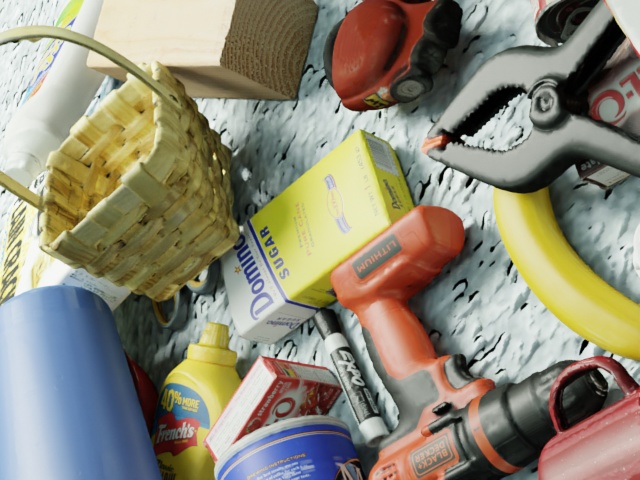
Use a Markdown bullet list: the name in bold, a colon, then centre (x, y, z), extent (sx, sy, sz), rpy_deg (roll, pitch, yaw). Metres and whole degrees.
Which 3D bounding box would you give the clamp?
- **clamp**: centre (0.153, -0.074, 0.650), extent (0.210, 0.036, 0.164), rpy_deg (-25, 68, 41)

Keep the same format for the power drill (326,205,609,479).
- **power drill**: centre (0.087, 0.073, 0.714), extent (0.185, 0.057, 0.188), rpy_deg (-37, 54, 31)

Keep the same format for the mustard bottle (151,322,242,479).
- **mustard bottle**: centre (-0.102, 0.163, 0.875), extent (0.096, 0.058, 0.191), rpy_deg (3, 80, 51)

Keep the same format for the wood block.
- **wood block**: centre (-0.111, -0.185, 0.969), extent (0.207, 0.090, 0.090), rpy_deg (10, 84, 47)

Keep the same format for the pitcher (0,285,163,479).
- **pitcher**: centre (-0.208, 0.159, 0.843), extent (0.145, 0.149, 0.243), rpy_deg (-50, 44, 29)

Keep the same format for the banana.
- **banana**: centre (0.156, 0.007, 0.678), extent (0.070, 0.037, 0.198), rpy_deg (-42, 52, 29)

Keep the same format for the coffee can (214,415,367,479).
- **coffee can**: centre (-0.006, 0.207, 0.732), extent (0.103, 0.102, 0.140), rpy_deg (-42, 52, 28)

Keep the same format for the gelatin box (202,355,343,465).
- **gelatin box**: centre (-0.035, 0.134, 0.806), extent (0.089, 0.073, 0.030), rpy_deg (-57, 46, 16)

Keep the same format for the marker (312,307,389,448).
- **marker**: centre (0.022, 0.100, 0.799), extent (0.020, 0.020, 0.121), rpy_deg (-45, 50, 26)

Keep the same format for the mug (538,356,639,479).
- **mug**: centre (0.169, 0.120, 0.587), extent (0.082, 0.093, 0.117), rpy_deg (-40, 77, 36)

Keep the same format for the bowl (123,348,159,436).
- **bowl**: centre (-0.189, 0.172, 0.963), extent (0.162, 0.055, 0.162), rpy_deg (-16, 66, 41)

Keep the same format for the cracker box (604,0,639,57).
- **cracker box**: centre (0.240, -0.120, 0.523), extent (0.164, 0.072, 0.214), rpy_deg (-35, 69, 24)

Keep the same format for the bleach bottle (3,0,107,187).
- **bleach bottle**: centre (-0.250, -0.156, 1.054), extent (0.103, 0.068, 0.250), rpy_deg (-29, 35, 40)

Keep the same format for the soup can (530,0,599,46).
- **soup can**: centre (0.168, -0.187, 0.704), extent (0.069, 0.068, 0.102), rpy_deg (-25, 60, 38)

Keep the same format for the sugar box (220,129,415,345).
- **sugar box**: centre (-0.006, 0.001, 0.838), extent (0.176, 0.048, 0.093), rpy_deg (-36, 53, 30)

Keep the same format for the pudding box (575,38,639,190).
- **pudding box**: centre (0.201, -0.097, 0.664), extent (0.114, 0.039, 0.090), rpy_deg (-35, 56, 34)

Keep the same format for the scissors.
- **scissors**: centre (-0.134, -0.016, 0.995), extent (0.096, 0.016, 0.202), rpy_deg (-26, 60, 36)
